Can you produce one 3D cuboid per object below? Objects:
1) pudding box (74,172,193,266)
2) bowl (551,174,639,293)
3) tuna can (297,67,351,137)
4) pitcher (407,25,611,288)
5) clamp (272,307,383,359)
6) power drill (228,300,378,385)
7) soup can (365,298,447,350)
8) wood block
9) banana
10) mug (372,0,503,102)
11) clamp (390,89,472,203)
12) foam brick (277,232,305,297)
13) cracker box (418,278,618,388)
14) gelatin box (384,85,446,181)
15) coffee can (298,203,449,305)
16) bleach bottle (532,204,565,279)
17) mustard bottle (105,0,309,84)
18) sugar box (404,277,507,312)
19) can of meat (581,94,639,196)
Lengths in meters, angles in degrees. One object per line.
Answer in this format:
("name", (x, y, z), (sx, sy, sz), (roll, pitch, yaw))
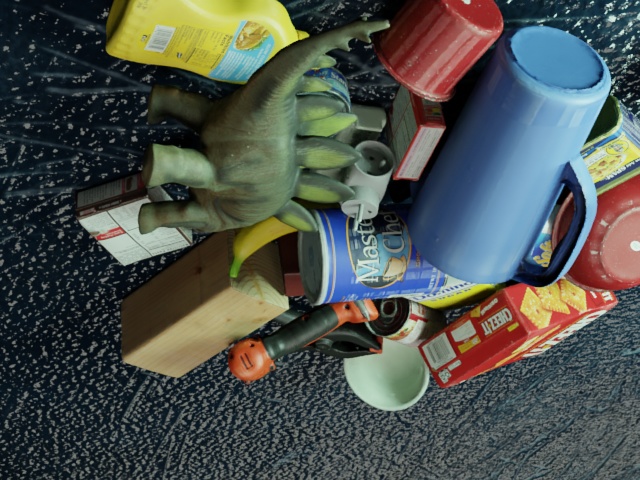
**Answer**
("pudding box", (-0.202, -0.022, 1.169), (0.090, 0.039, 0.113), (-17, 148, 12))
("bowl", (0.348, -0.004, 1.216), (0.162, 0.055, 0.162), (-5, 113, -14))
("tuna can", (-0.013, -0.133, 1.042), (0.086, 0.034, 0.086), (-5, 147, -4))
("pitcher", (0.188, -0.074, 1.017), (0.149, 0.145, 0.243), (9, 137, -10))
("clamp", (-0.001, 0.122, 1.409), (0.171, 0.039, 0.120), (1, 152, 2))
("power drill", (-0.021, 0.113, 1.299), (0.187, 0.057, 0.184), (-30, 177, 0))
("soup can", (0.111, 0.101, 1.369), (0.069, 0.068, 0.102), (-27, 151, 26))
("wood block", (-0.143, 0.078, 1.283), (0.090, 0.091, 0.206), (24, 136, -38))
("banana", (-0.015, -0.015, 1.194), (0.197, 0.069, 0.037), (-14, -168, -9))
("mug", (0.115, -0.183, 0.948), (0.117, 0.093, 0.082), (0, 144, -41))
("clamp", (0.161, -0.101, 1.121), (0.164, 0.036, 0.210), (-3, 144, -5))
("foam brick", (-0.020, 0.019, 1.230), (0.051, 0.078, 0.053), (-6, 147, -5))
("cracker box", (0.254, 0.109, 1.357), (0.213, 0.072, 0.164), (-10, 157, -45))
("gelatin box", (0.093, -0.113, 1.056), (0.030, 0.073, 0.089), (2, 146, -15))
("coffee can", (0.056, 0.013, 1.143), (0.140, 0.103, 0.103), (-4, 147, -15))
("bleach bottle", (0.258, -0.002, 1.270), (0.250, 0.068, 0.103), (10, 141, -21))
("mustard bottle", (-0.083, -0.180, 0.933), (0.191, 0.058, 0.096), (11, 144, -25))
("sugar box", (0.161, 0.050, 1.292), (0.093, 0.048, 0.176), (-16, 167, 20))
("can of meat", (0.294, -0.100, 1.132), (0.102, 0.057, 0.083), (-31, 138, 31))
